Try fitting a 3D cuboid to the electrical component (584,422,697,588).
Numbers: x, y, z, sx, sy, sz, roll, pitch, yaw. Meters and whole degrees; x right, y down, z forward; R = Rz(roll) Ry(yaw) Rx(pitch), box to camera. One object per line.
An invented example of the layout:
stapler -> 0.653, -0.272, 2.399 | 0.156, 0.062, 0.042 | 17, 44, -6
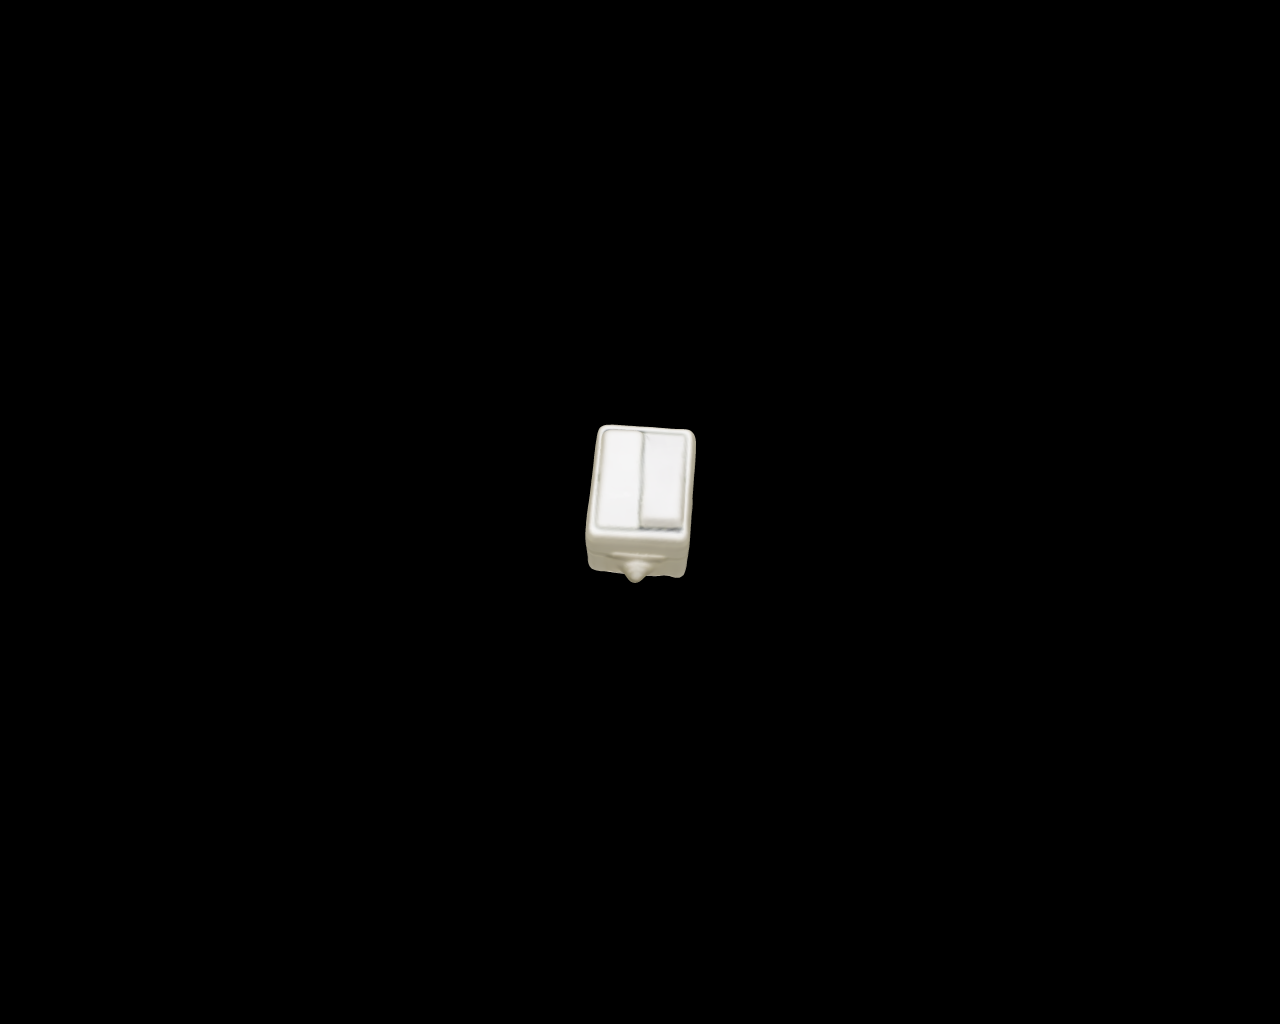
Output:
electrical component -> 0.001, -0.003, 0.650 | 0.062, 0.096, 0.061 | 4, -28, 2
